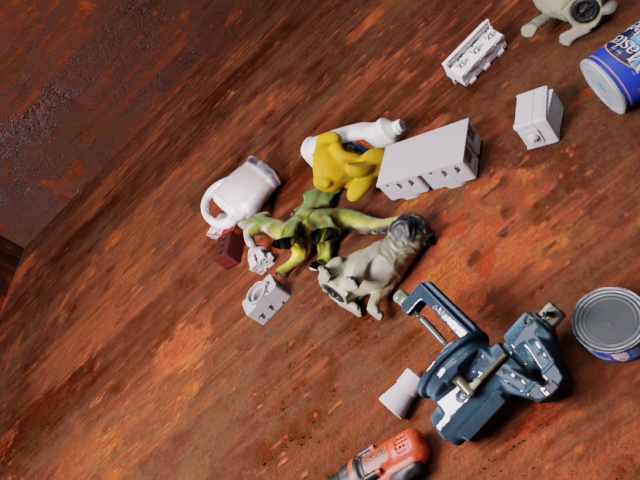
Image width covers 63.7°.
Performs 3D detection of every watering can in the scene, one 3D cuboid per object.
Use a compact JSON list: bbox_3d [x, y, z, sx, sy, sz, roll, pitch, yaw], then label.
[{"bbox_3d":[-0.188,-0.105,1.341,0.226,0.102,0.352,-45,40,-11],"label":"watering can"}]

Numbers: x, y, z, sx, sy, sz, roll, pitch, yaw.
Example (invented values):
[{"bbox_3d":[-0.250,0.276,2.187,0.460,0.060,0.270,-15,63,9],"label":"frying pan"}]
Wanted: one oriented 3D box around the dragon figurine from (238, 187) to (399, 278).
[{"bbox_3d":[0.003,-0.056,1.110,0.408,0.120,0.249,-14,39,18],"label":"dragon figurine"}]
